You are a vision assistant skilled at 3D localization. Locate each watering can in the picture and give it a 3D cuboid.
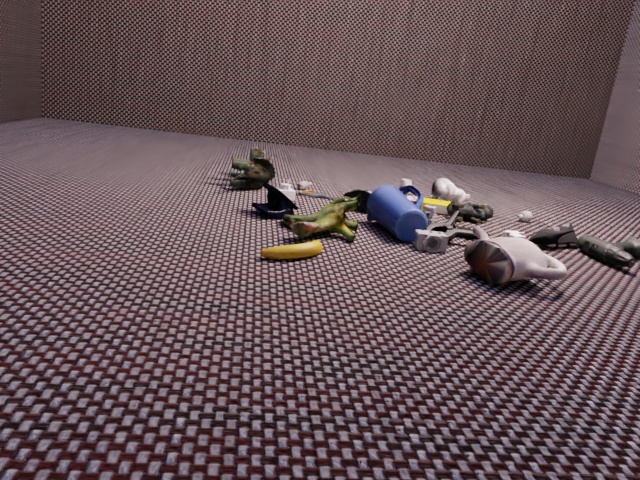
[{"bbox_3d":[0.476,0.034,1.378,0.225,0.102,0.351,-3,20,-30],"label":"watering can"}]

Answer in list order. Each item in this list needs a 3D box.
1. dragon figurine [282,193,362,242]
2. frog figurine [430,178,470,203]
[{"bbox_3d":[0.005,-0.080,1.585,0.243,0.121,0.415,1,14,6],"label":"dragon figurine"},{"bbox_3d":[0.570,-0.211,2.241,0.159,0.123,0.136,1,-8,23],"label":"frog figurine"}]
